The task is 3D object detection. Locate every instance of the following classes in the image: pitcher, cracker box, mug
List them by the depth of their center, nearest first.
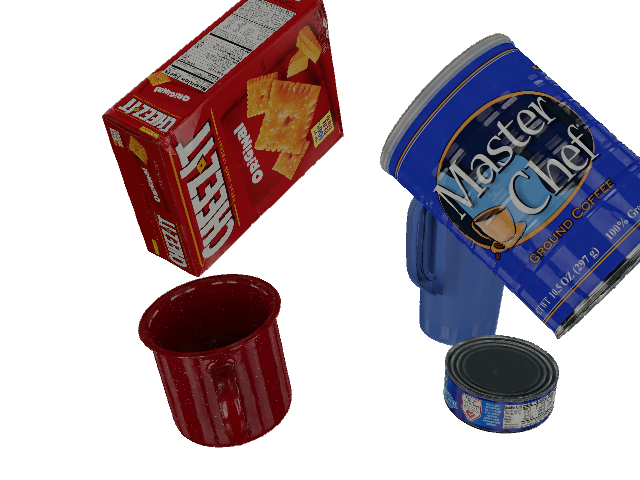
[{"bbox_3d":[-0.062,0.086,0.691,0.093,0.081,0.117,-15,29,-8],"label":"mug"},{"bbox_3d":[-0.073,-0.098,0.924,0.072,0.164,0.213,26,57,28],"label":"cracker box"},{"bbox_3d":[0.188,0.020,1.451,0.149,0.243,0.145,4,22,4],"label":"pitcher"}]

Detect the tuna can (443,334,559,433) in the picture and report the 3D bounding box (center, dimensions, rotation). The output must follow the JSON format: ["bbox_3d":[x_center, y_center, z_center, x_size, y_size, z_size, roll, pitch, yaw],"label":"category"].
[{"bbox_3d":[0.137,0.109,0.816,0.086,0.034,0.086,0,28,0],"label":"tuna can"}]

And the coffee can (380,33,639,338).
[{"bbox_3d":[0.117,-0.031,0.594,0.140,0.103,0.102,46,14,14],"label":"coffee can"}]
